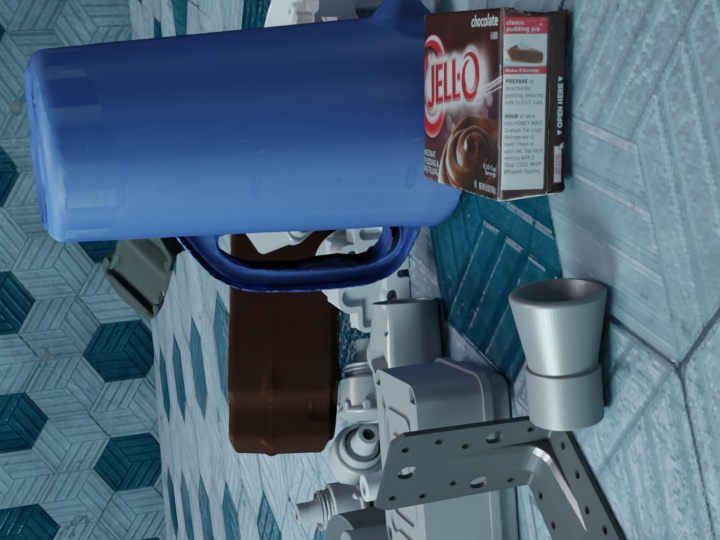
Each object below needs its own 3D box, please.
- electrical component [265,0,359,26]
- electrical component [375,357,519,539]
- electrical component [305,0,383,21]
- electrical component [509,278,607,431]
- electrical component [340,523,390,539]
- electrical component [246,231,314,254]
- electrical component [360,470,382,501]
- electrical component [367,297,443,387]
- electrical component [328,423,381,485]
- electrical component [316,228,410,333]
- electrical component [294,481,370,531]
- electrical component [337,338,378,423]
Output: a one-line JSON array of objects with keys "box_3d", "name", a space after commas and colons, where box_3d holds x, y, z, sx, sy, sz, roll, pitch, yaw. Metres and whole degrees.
[{"box_3d": [-0.038, -0.178, 0.823, 0.099, 0.064, 0.099, 174, 90, -74], "name": "electrical component"}, {"box_3d": [0.051, 0.113, 0.636, 0.078, 0.057, 0.113, -167, 72, -73], "name": "electrical component"}, {"box_3d": [-0.012, -0.213, 0.718, 0.121, 0.063, 0.078, -114, 24, -52], "name": "electrical component"}, {"box_3d": [0.093, 0.041, 0.495, 0.044, 0.044, 0.065, -146, 47, -69], "name": "electrical component"}, {"box_3d": [0.035, 0.187, 0.681, 0.079, 0.077, 0.044, -163, 68, -72], "name": "electrical component"}, {"box_3d": [-0.052, -0.086, 0.752, 0.056, 0.109, 0.108, -18, 111, 53], "name": "electrical component"}, {"box_3d": [0.032, 0.137, 0.701, 0.048, 0.062, 0.048, 174, 90, -74], "name": "electrical component"}, {"box_3d": [0.028, 0.058, 0.721, 0.079, 0.043, 0.077, -177, 82, -74], "name": "electrical component"}, {"box_3d": [0.000, 0.141, 0.847, 0.062, 0.043, 0.043, 112, 148, -55], "name": "electrical component"}, {"box_3d": [0.000, 0.000, 0.772, 0.057, 0.058, 0.078, -152, 57, -67], "name": "electrical component"}, {"box_3d": [-0.024, 0.203, 0.918, 0.048, 0.062, 0.048, 174, 90, -74], "name": "electrical component"}, {"box_3d": [0.006, 0.083, 0.806, 0.048, 0.048, 0.062, 137, 132, -70], "name": "electrical component"}]
